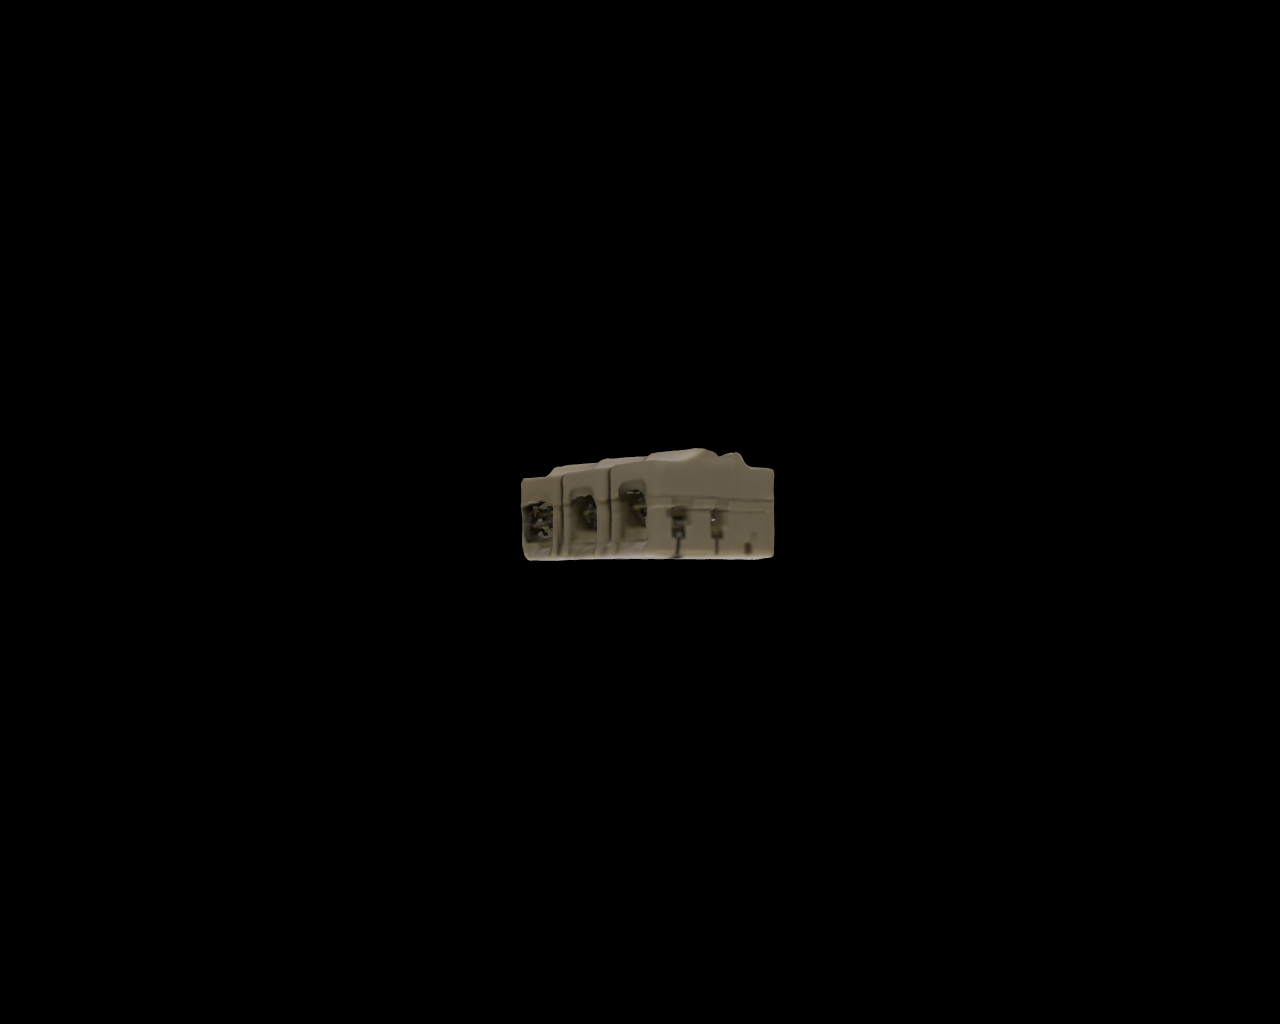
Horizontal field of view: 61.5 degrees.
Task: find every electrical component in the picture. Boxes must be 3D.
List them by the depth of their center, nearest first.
[{"bbox_3d":[0.001,-0.003,0.650,0.089,0.061,0.150,2,-3,-36],"label":"electrical component"}]
